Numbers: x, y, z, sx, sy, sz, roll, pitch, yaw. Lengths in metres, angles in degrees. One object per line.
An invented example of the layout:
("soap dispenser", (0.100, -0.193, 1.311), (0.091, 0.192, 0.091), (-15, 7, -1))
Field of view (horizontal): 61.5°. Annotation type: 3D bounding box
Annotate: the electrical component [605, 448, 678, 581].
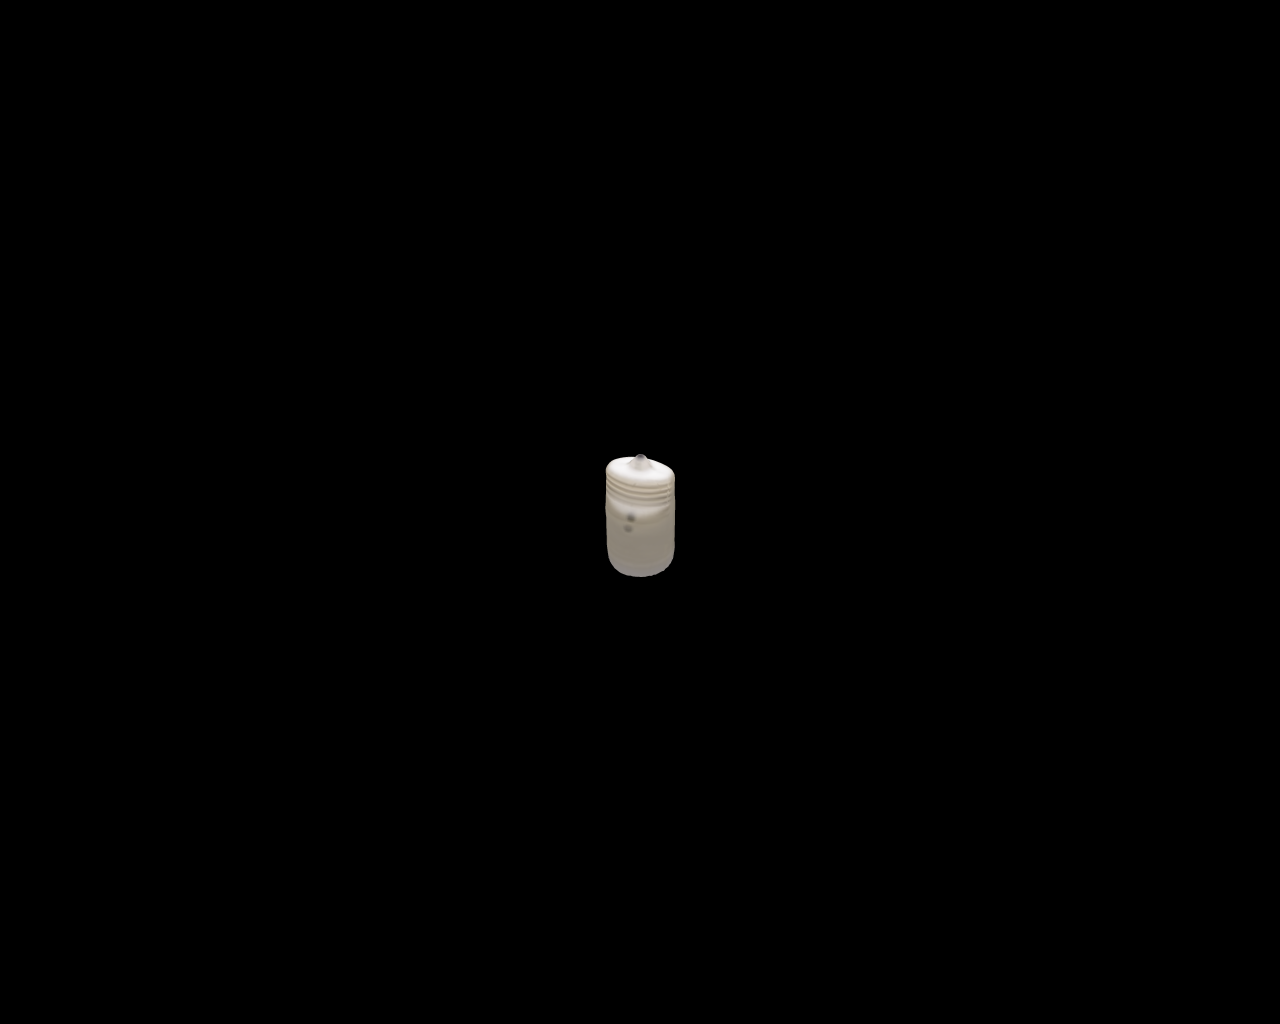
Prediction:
("electrical component", (0.001, -0.003, 0.650), (0.043, 0.080, 0.043), (0, 37, 0))
